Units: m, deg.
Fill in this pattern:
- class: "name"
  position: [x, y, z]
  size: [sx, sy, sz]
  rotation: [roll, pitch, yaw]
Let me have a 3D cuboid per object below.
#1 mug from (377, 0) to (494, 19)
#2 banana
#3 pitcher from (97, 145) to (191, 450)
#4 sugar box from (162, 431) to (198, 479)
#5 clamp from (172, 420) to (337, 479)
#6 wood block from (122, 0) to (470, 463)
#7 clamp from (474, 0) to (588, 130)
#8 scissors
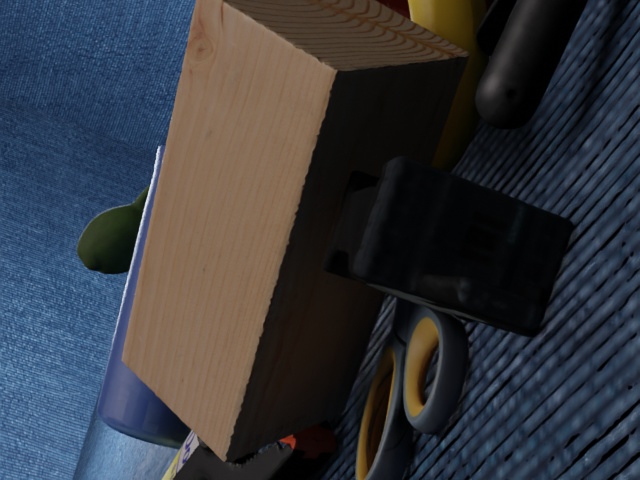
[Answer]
- class: "mug"
  position: [0.047, -0.133, 0.605]
  size: [0.093, 0.081, 0.117]
  rotation: [-95, 28, -64]
- class: "banana"
  position: [0.049, -0.107, 0.529]
  size: [0.037, 0.069, 0.198]
  rotation: [-16, -72, -84]
- class: "pitcher"
  position: [-0.098, 0.050, 0.898]
  size: [0.149, 0.145, 0.243]
  rotation: [94, -168, -87]
- class: "sugar box"
  position: [-0.103, 0.210, 0.813]
  size: [0.093, 0.048, 0.176]
  rotation: [-83, 16, -47]
- class: "clamp"
  position: [-0.056, 0.105, 0.659]
  size: [0.210, 0.036, 0.164]
  rotation: [-20, 64, 56]
- class: "wood block"
  position: [-0.019, -0.009, 0.510]
  size: [0.091, 0.090, 0.206]
  rotation: [38, 125, 32]
- class: "clamp"
  position: [0.105, -0.124, 0.422]
  size: [0.120, 0.039, 0.172]
  rotation: [-80, 12, -55]
- class: "scissors"
  position: [0.051, 0.019, 0.499]
  size: [0.096, 0.016, 0.201]
  rotation: [133, 154, -60]
